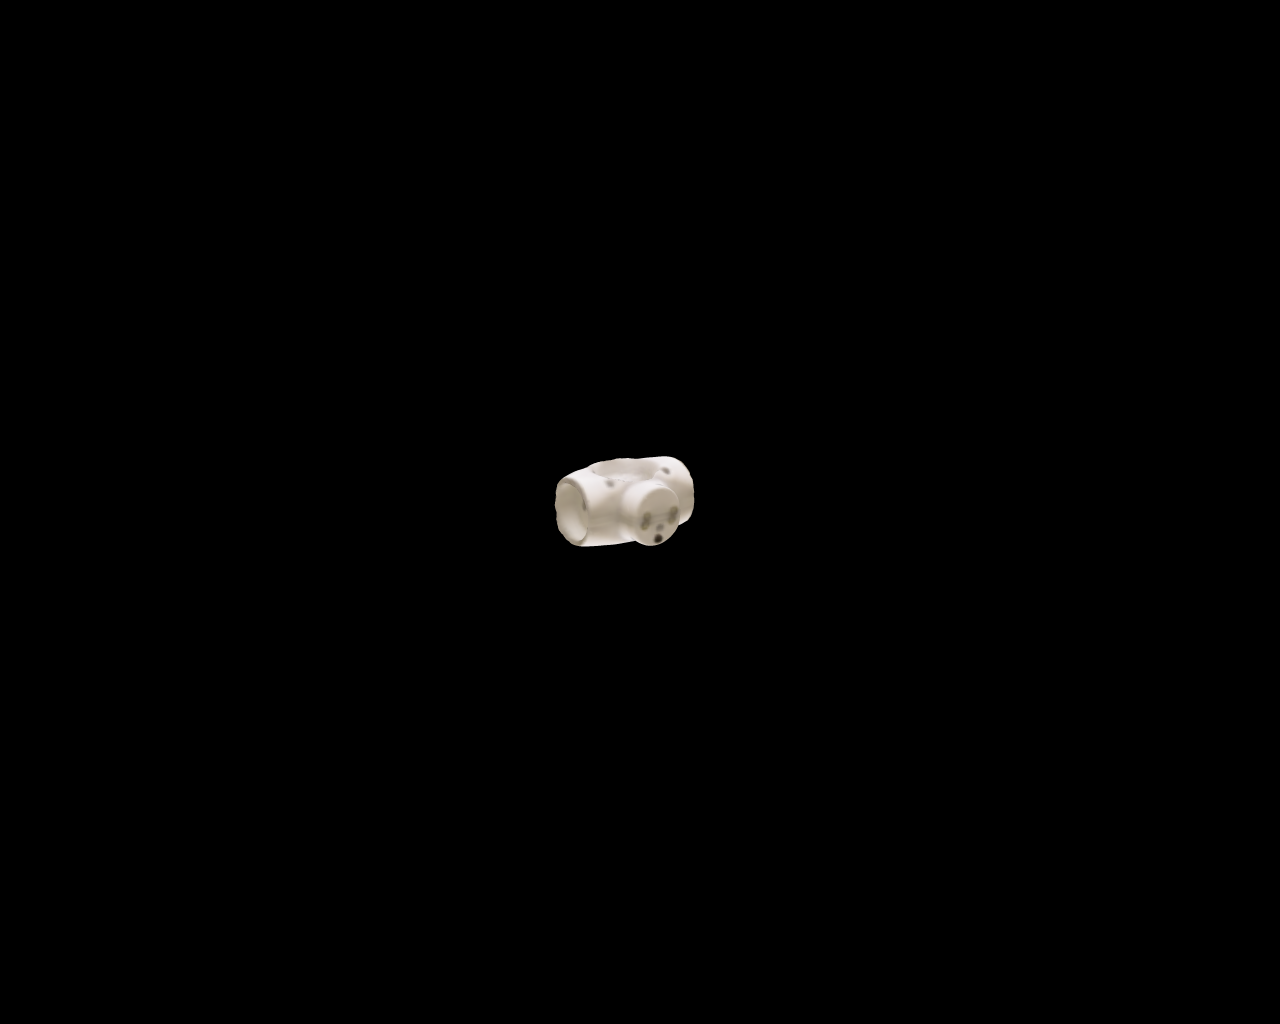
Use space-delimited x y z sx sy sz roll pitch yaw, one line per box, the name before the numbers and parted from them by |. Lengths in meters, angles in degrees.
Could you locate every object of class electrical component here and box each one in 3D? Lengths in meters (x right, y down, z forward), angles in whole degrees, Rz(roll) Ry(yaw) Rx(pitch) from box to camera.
electrical component | 0.001 -0.003 0.650 0.077 0.044 0.079 -12 23 -31
